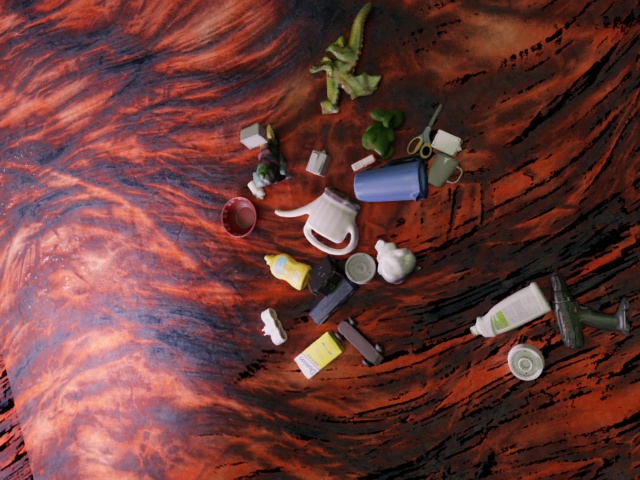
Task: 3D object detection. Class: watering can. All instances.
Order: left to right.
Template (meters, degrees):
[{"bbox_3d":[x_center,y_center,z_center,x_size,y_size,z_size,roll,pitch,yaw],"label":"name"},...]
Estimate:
[{"bbox_3d":[0.006,-0.095,1.880,0.350,0.104,0.223,33,99,21],"label":"watering can"}]

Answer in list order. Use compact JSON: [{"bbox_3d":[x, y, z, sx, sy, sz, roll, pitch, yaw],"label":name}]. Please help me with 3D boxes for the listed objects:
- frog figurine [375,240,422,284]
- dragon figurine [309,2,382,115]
[{"bbox_3d":[0.251,0.065,1.763,0.135,0.124,0.160,-38,86,37],"label":"frog figurine"},{"bbox_3d":[0.122,-0.633,1.882,0.243,0.123,0.406,43,106,1],"label":"dragon figurine"}]
